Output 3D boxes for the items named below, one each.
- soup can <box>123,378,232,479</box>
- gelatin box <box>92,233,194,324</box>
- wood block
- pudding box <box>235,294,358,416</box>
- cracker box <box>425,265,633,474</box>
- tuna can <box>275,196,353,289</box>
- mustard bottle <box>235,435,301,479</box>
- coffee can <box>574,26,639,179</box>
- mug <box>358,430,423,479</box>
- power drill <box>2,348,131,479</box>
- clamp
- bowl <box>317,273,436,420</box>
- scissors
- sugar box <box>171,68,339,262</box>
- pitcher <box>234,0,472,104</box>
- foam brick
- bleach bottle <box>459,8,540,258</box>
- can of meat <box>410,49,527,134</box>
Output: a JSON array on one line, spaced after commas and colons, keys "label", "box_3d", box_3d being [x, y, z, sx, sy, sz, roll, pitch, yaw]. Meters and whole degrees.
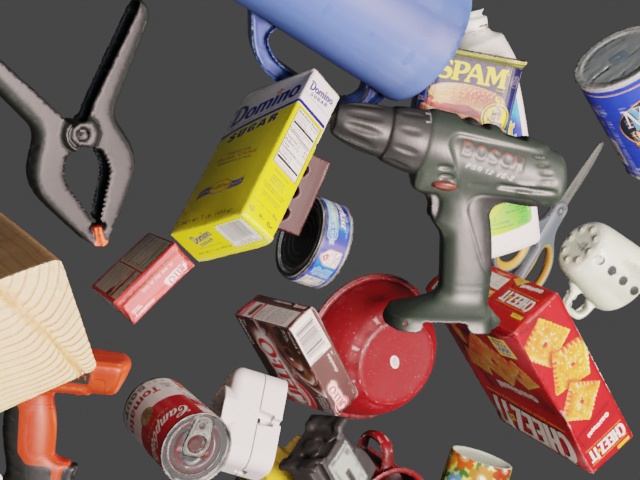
[{"label": "soup can", "box_3d": [-0.132, 0.173, 0.979, 0.068, 0.102, 0.068, -8, 107, -28]}, {"label": "gelatin box", "box_3d": [-0.156, 0.032, 0.936, 0.073, 0.089, 0.030, -45, 112, -13]}, {"label": "wood block", "box_3d": [-0.255, 0.045, 0.814, 0.090, 0.206, 0.091, -23, 113, -24]}, {"label": "pudding box", "box_3d": [-0.022, 0.111, 1.033, 0.039, 0.090, 0.113, -40, 118, -30]}, {"label": "cracker box", "box_3d": [0.219, 0.130, 1.136, 0.072, 0.164, 0.213, -39, 118, -14]}, {"label": "tuna can", "box_3d": [-0.007, 0.001, 1.018, 0.033, 0.086, 0.086, 20, 92, -30]}, {"label": "mustard bottle", "box_3d": [-0.068, 0.276, 1.046, 0.058, 0.096, 0.191, 38, 82, -26]}, {"label": "coffee can", "box_3d": [0.358, -0.150, 1.179, 0.102, 0.103, 0.140, -46, 120, -12]}, {"label": "mug", "box_3d": [0.054, 0.256, 1.121, 0.093, 0.082, 0.117, -6, 106, -29]}, {"label": "power drill", "box_3d": [-0.217, 0.189, 0.932, 0.184, 0.057, 0.188, 10, 94, -8]}, {"label": "clamp", "box_3d": [-0.200, -0.100, 0.908, 0.164, 0.036, 0.210, -24, 114, -25]}, {"label": "bowl", "box_3d": [0.065, 0.119, 1.109, 0.161, 0.055, 0.162, -8, 106, -28]}, {"label": "scissors", "box_3d": [0.252, -0.033, 1.200, 0.096, 0.016, 0.202, 20, 92, -32]}, {"label": "sugar box", "box_3d": [-0.054, -0.067, 0.927, 0.048, 0.094, 0.176, 45, 49, -32]}, {"label": "pitcher", "box_3d": [0.000, -0.222, 0.947, 0.242, 0.145, 0.149, 24, 68, -29]}, {"label": "foam brick", "box_3d": [-0.037, -0.050, 1.006, 0.052, 0.051, 0.078, 23, 91, -32]}, {"label": "bleach bottle", "box_3d": [0.165, -0.110, 1.103, 0.102, 0.068, 0.251, -16, 107, -19]}, {"label": "can of meat", "box_3d": [0.140, -0.142, 1.035, 0.102, 0.057, 0.084, 10, 103, -3]}]
